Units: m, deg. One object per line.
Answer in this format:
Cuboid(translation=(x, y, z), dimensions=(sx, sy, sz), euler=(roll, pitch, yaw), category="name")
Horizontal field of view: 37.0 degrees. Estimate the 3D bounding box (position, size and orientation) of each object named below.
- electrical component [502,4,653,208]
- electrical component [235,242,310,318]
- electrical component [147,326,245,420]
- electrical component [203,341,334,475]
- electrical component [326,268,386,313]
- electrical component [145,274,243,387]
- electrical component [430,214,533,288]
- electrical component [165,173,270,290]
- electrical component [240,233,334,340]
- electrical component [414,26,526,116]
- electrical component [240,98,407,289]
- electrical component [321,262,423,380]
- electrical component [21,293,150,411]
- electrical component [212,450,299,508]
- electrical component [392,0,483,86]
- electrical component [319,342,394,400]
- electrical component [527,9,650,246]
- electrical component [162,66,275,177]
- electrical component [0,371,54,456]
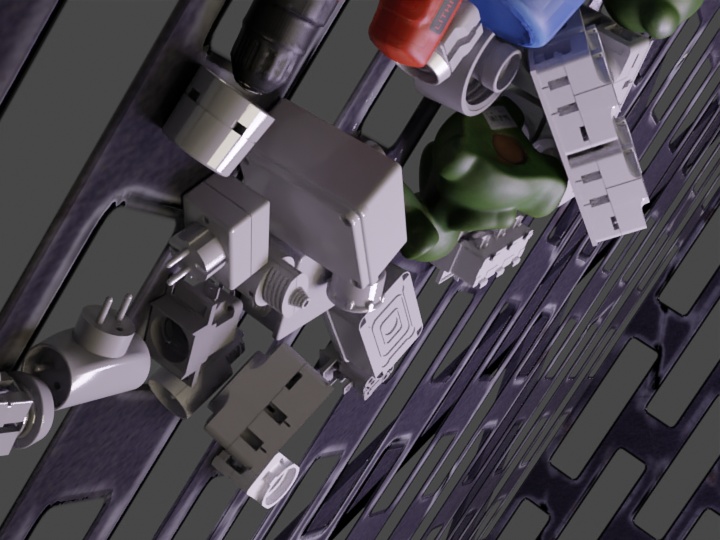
Cuboid(translation=(0.202, -0.168, 1.093), dimensions=(0.060, 0.105, 0.186), euler=(-30, 147, -48), category="electrical component")
Cuboid(translation=(-0.070, 0.003, 0.799), dimensions=(0.043, 0.081, 0.043), euler=(-45, 157, -26), category="electrical component")
Cuboid(translation=(-0.122, 0.074, 0.845), dimensions=(0.081, 0.043, 0.043), euler=(-44, 156, -26), category="electrical component")
Cuboid(translation=(-0.080, 0.107, 0.881), dimensions=(0.089, 0.062, 0.150), euler=(-47, -178, -8), category="electrical component")
Cuboid(translation=(0.000, 0.000, 0.858), dimensions=(0.048, 0.048, 0.062), euler=(-31, 141, -47), category="electrical component")
Cuboid(translation=(-0.123, 0.041, 0.798), dimensions=(0.064, 0.042, 0.081), euler=(-32, 149, -49), category="electrical component")
Cuboid(translation=(0.143, -0.028, 1.234), dimensions=(0.121, 0.063, 0.078), euler=(-28, 147, -50), category="electrical component")
Cuboid(translation=(-0.105, -0.018, 0.741), dimensions=(0.077, 0.047, 0.065), euler=(-41, 155, -32), category="electrical component")
Cuboid(translation=(-0.049, -0.003, 0.880), dimensions=(0.100, 0.048, 0.099), euler=(-31, 148, -47), category="electrical component")
Cuboid(translation=(0.103, -0.184, 0.922), dimensions=(0.108, 0.060, 0.108), euler=(-45, 157, -25), category="electrical component")
Cuboid(translation=(-0.025, -0.053, 0.775), dimensions=(0.056, 0.109, 0.108), euler=(-50, 159, -20), category="electrical component")
Cuboid(translation=(0.010, 0.042, 1.040), dimensions=(0.078, 0.057, 0.113), euler=(-47, 149, -20), category="electrical component")
Cuboid(translation=(-0.172, 0.049, 0.703), dimensions=(0.077, 0.043, 0.079), euler=(-9, 131, -62), category="electrical component")
Cuboid(translation=(-0.099, 0.196, 1.061), dimensions=(0.050, 0.056, 0.089), euler=(-51, 159, -10), category="electrical component")
Cuboid(translation=(0.056, -0.181, 0.831), dimensions=(0.057, 0.058, 0.078), euler=(-55, 160, -7), category="electrical component")
Cuboid(translation=(-0.004, 0.096, 1.105), dimensions=(0.081, 0.064, 0.042), euler=(-44, 157, -27), category="electrical component")
Cuboid(translation=(0.212, -0.132, 0.986), dimensions=(0.105, 0.060, 0.186), euler=(-81, 150, -56), category="electrical component")
Cuboid(translation=(-0.088, -0.090, 0.662), dimensions=(0.047, 0.055, 0.055), euler=(-53, 159, 5), category="electrical component")
Cuboid(translation=(-0.221, 0.086, 0.652), dimensions=(0.055, 0.048, 0.066), euler=(2, 120, -57), category="electrical component")
